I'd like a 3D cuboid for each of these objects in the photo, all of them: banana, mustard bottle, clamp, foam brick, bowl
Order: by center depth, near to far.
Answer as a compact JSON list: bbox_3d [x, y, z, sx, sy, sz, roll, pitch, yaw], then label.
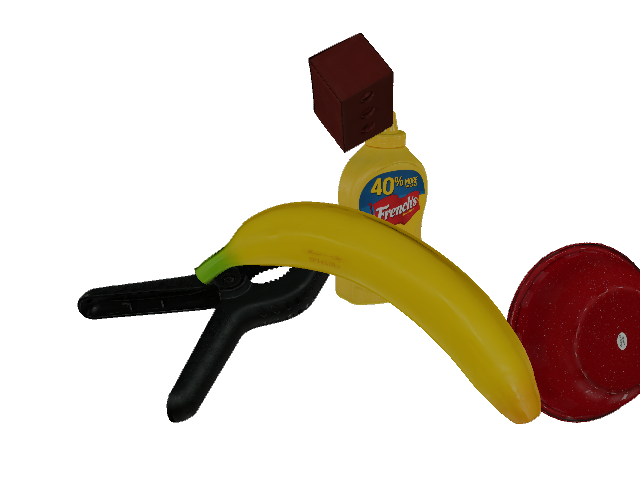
[{"bbox_3d":[0.034,0.027,0.566,0.198,0.070,0.037,24,15,10],"label":"banana"},{"bbox_3d":[-0.079,0.042,0.844,0.209,0.036,0.165,-35,46,-27],"label":"clamp"},{"bbox_3d":[0.026,-0.123,0.893,0.053,0.051,0.078,-30,-26,-11],"label":"foam brick"},{"bbox_3d":[0.244,0.084,0.927,0.161,0.162,0.055,0,3,-21],"label":"bowl"},{"bbox_3d":[0.063,-0.035,1.075,0.096,0.192,0.058,-8,18,-28],"label":"mustard bottle"}]
